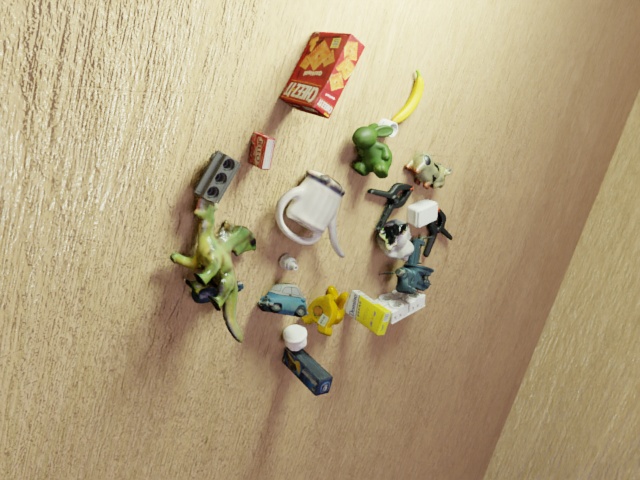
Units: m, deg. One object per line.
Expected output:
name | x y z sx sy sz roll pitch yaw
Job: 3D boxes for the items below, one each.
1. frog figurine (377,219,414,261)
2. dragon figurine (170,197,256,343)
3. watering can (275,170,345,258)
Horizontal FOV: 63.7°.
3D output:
frog figurine | 0.281 0.003 1.880 0.123 0.139 0.157 15 -16 30
dragon figurine | -0.250 0.063 1.412 0.122 0.402 0.247 5 43 42
watering can | 0.005 -0.080 1.590 0.105 0.224 0.344 27 -1 45
